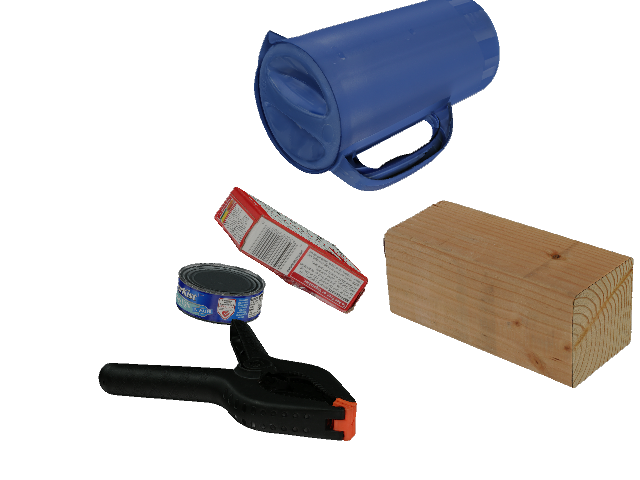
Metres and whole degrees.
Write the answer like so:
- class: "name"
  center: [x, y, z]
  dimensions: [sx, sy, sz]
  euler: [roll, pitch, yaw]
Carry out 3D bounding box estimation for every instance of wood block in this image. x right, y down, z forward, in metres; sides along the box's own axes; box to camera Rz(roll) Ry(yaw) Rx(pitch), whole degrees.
- class: "wood block"
  center: [0.165, 0.041, 0.960]
  dimensions: [0.090, 0.090, 0.206]
  euler: [-28, 33, -36]

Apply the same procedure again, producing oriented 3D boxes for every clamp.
- class: "clamp"
  center: [-0.051, 0.113, 0.871]
  dimensions: [0.210, 0.036, 0.164]
  euler: [12, 20, 31]

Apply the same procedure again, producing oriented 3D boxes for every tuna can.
- class: "tuna can"
  center: [-0.099, 0.052, 1.049]
  dimensions: [0.086, 0.034, 0.086]
  euler: [9, 16, -3]

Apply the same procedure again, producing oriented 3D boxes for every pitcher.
- class: "pitcher"
  center: [0.069, -0.158, 1.072]
  dimensions: [0.242, 0.149, 0.145]
  euler: [-25, 30, -31]

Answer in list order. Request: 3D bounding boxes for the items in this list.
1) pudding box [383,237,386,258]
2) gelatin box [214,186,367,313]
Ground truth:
- class: "pudding box"
  center: [0.164, 0.014, 1.605]
  dimensions: [0.113, 0.039, 0.090]
  euler: [-17, 26, -20]
- class: "gelatin box"
  center: [-0.020, 0.006, 0.692]
  dimensions: [0.089, 0.030, 0.073]
  euler: [32, 5, -24]
